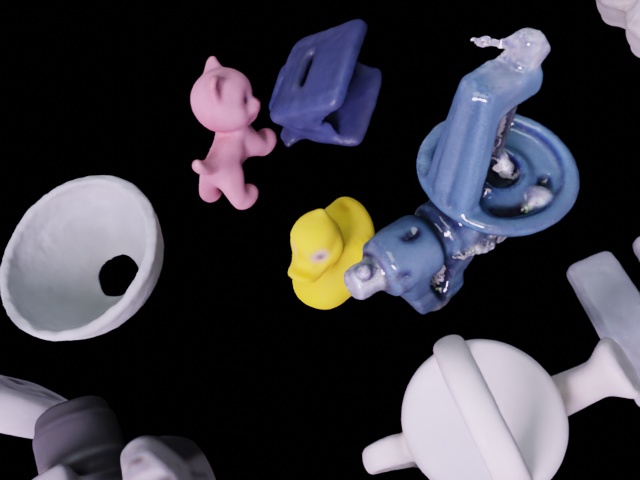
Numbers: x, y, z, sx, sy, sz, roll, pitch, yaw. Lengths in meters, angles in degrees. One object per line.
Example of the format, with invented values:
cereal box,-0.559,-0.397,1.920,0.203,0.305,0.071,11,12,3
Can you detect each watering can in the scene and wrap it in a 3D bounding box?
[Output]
watering can,0.110,0.111,0.367,0.173,0.194,0.100,-42,63,-4

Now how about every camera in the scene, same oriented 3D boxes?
camera,-0.179,0.191,0.466,0.143,0.101,0.136,-31,63,1

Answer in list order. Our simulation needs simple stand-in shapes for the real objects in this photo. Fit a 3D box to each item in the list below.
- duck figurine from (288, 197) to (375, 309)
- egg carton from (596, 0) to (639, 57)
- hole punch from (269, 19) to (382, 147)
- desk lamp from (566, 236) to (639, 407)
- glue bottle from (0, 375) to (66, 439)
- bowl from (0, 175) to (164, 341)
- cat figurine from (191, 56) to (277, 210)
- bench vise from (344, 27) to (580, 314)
duck figurine,0.005,0.002,0.505,0.077,0.086,0.105,20,74,23
egg carton,0.337,-0.238,0.524,0.150,0.069,0.107,-27,63,3
hole punch,0.000,-0.156,0.571,0.100,0.091,0.109,10,70,19
desk lamp,0.247,0.055,0.341,0.118,0.214,0.203,-24,63,5
glue bottle,-0.287,0.133,0.481,0.078,0.173,0.037,19,74,22
bowl,-0.219,0.025,0.564,0.167,0.075,0.167,-6,66,13
cat figurine,-0.096,-0.111,0.564,0.067,0.118,0.128,8,70,19
bench vise,0.109,-0.031,0.414,0.121,0.220,0.207,31,78,25
